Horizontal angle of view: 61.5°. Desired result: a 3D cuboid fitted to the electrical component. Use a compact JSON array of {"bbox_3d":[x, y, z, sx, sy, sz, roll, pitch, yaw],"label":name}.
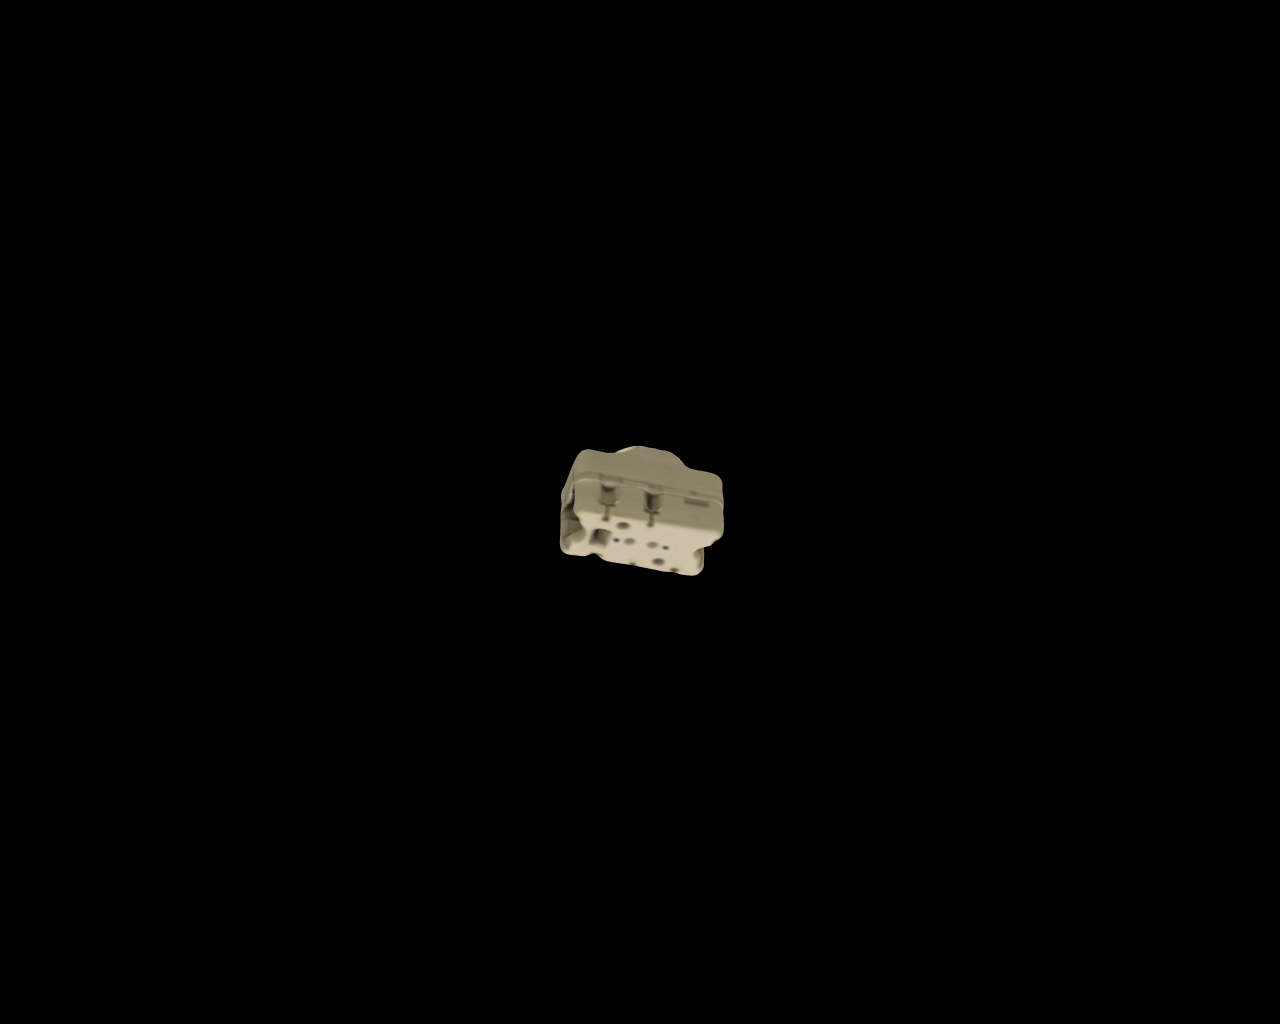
[{"bbox_3d":[0.001,-0.003,0.650,0.089,0.056,0.050,11,-39,-13],"label":"electrical component"}]
